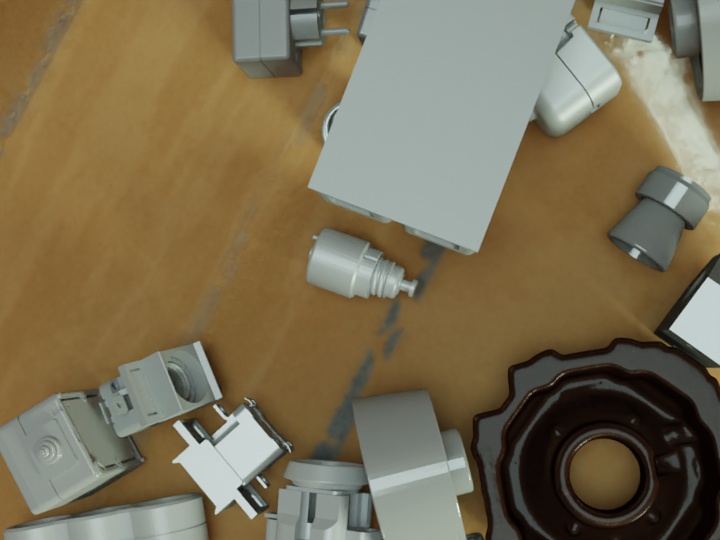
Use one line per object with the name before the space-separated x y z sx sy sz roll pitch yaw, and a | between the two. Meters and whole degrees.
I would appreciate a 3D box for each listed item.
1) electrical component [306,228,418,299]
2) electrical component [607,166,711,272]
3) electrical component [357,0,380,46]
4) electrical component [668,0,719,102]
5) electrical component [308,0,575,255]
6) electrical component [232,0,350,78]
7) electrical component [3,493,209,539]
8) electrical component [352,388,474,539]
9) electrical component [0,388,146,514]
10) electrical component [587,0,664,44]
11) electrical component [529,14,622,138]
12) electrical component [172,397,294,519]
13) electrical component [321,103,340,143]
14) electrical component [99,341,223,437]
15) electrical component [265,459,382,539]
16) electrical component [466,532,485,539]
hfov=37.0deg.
electrical component | 0.000 0.000 0.721 0.078 0.040 0.040 19 89 9
electrical component | 0.193 -0.033 0.694 0.045 0.045 0.055 34 91 9
electrical component | 0.043 -0.179 0.724 0.066 0.047 0.076 18 89 9
electrical component | 0.225 -0.156 0.669 0.060 0.108 0.108 -7 85 14
electrical component | 0.054 -0.114 0.651 0.105 0.060 0.186 21 89 4
electrical component | -0.045 -0.170 0.736 0.077 0.047 0.065 -2 86 8
electrical component | -0.168 0.199 0.723 0.138 0.052 0.073 -11 84 7
electrical component | 0.037 0.126 0.675 0.060 0.108 0.108 -14 84 1
electrical component | -0.197 0.120 0.711 0.061 0.096 0.061 -31 82 6
electrical component | 0.178 -0.187 0.697 0.042 0.064 0.081 16 88 10
electrical component | 0.118 -0.137 0.707 0.059 0.054 0.095 -37 82 4
electrical component | -0.083 0.124 0.722 0.064 0.042 0.081 -42 82 2
electrical component | -0.005 -0.093 0.717 0.048 0.062 0.048 -1 86 8
electrical component | -0.135 0.081 0.720 0.064 0.081 0.042 -26 82 28
electrical component | -0.023 0.154 0.702 0.078 0.058 0.057 0 83 29
electrical component | 0.066 0.203 0.690 0.055 0.055 0.047 -30 86 5
